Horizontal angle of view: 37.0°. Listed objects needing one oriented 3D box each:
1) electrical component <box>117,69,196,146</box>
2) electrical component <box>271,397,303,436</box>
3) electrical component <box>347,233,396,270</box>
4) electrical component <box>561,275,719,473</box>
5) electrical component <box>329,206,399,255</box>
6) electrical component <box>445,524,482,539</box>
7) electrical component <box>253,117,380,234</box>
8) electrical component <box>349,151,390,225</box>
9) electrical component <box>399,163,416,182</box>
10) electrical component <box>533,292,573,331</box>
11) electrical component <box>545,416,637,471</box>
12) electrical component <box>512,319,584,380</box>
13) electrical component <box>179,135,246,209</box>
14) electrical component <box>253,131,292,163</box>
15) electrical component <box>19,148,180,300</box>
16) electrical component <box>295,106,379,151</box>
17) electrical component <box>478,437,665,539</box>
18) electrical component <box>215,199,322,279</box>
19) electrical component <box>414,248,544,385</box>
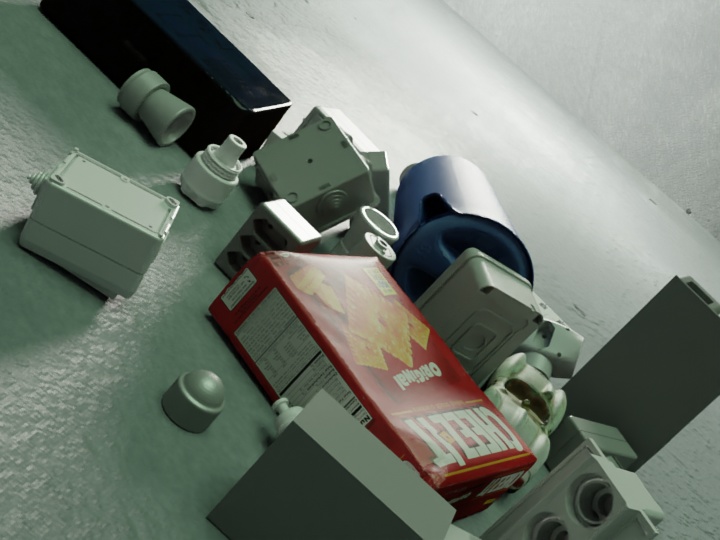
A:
[{"bbox_3d":[-0.179,-0.143,0.941,0.055,0.045,0.045,44,21,8],"label":"electrical component"},{"bbox_3d":[-0.032,0.115,0.687,0.040,0.040,0.078,10,37,-53],"label":"electrical component"},{"bbox_3d":[0.000,0.000,0.935,0.044,0.065,0.044,35,22,-16],"label":"electrical component"},{"bbox_3d":[0.285,0.106,1.044,0.105,0.186,0.060,48,22,18],"label":"electrical component"},{"bbox_3d":[-0.001,-0.020,0.972,0.044,0.065,0.044,34,22,-16],"label":"electrical component"},{"bbox_3d":[0.063,0.205,0.658,0.100,0.048,0.099,32,23,-23],"label":"electrical component"},{"bbox_3d":[-0.042,-0.085,0.986,0.099,0.100,0.048,57,-11,36],"label":"electrical component"},{"bbox_3d":[-0.010,-0.070,1.059,0.076,0.083,0.047,-2,29,-2],"label":"electrical component"},{"bbox_3d":[0.090,-0.083,1.283,0.079,0.044,0.077,28,24,-29],"label":"electrical component"},{"bbox_3d":[0.175,0.057,1.144,0.089,0.050,0.056,46,21,14],"label":"electrical component"},{"bbox_3d":[0.216,0.180,0.974,0.083,0.047,0.075,19,30,-44],"label":"electrical component"},{"bbox_3d":[0.176,0.091,1.075,0.077,0.043,0.079,18,54,13],"label":"electrical component"},{"bbox_3d":[-0.120,-0.085,0.902,0.043,0.062,0.043,35,22,-16],"label":"electrical component"},{"bbox_3d":[-0.066,-0.105,1.061,0.055,0.048,0.066,39,18,15],"label":"electrical component"},{"bbox_3d":[-0.178,-0.031,0.708,0.096,0.061,0.061,28,23,-11],"label":"electrical component"},{"bbox_3d":[-0.034,-0.129,1.139,0.096,0.061,0.061,47,22,16],"label":"electrical component"},{"bbox_3d":[0.141,0.185,0.731,0.063,0.121,0.078,23,27,-45],"label":"electrical component"},{"bbox_3d":[-0.065,-0.019,0.860,0.047,0.065,0.077,45,22,10],"label":"electrical component"},{"bbox_3d":[0.093,0.045,0.940,0.078,0.113,0.057,29,27,-29],"label":"electrical component"}]
